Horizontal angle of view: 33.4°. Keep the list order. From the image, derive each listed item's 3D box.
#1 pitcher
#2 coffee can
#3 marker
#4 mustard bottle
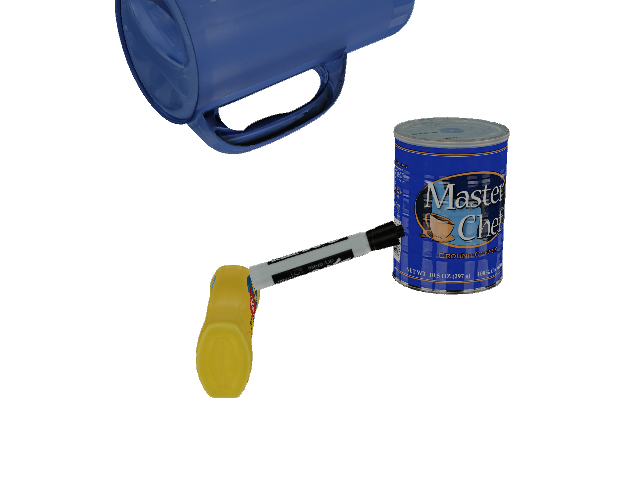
[{"bbox_3d":[-0.037,-0.186,0.905,0.242,0.149,0.145,-24,44,-28],"label":"pitcher"},{"bbox_3d":[0.117,-0.034,0.972,0.103,0.140,0.103,-1,17,0],"label":"coffee can"},{"bbox_3d":[0.005,0.011,0.808,0.121,0.020,0.020,-18,-1,2],"label":"marker"},{"bbox_3d":[-0.098,0.082,1.172,0.058,0.096,0.191,0,27,0],"label":"mustard bottle"}]
